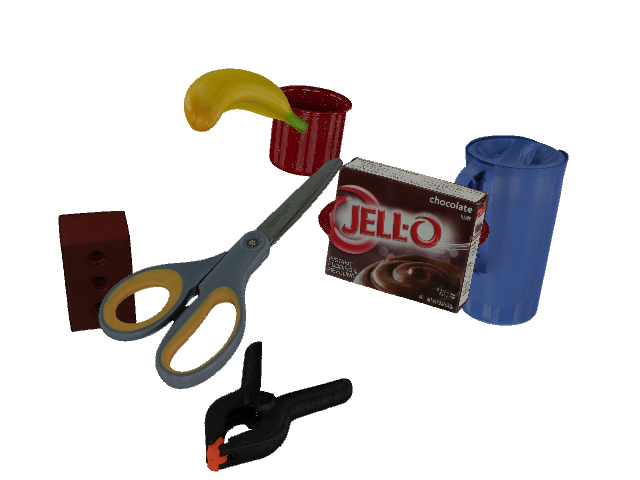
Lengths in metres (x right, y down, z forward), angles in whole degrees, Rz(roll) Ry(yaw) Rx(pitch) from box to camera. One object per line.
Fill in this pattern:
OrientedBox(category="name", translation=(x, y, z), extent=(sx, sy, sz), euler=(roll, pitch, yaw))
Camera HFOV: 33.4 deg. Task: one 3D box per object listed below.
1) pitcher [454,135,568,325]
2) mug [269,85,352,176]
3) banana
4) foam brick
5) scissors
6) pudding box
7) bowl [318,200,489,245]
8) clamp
OrientedBox(category="pitcher", translation=(0.243, -0.010, 1.433), extent=(0.149, 0.243, 0.145), euler=(4, 24, 4))
OrientedBox(category="mug", translation=(-0.010, -0.129, 1.238), extent=(0.093, 0.081, 0.117), euler=(17, 27, 17))
OrientedBox(category="banana", translation=(-0.075, -0.126, 0.955), extent=(0.070, 0.037, 0.197), euler=(38, 21, 18))
OrientedBox(category="foam brick", translation=(-0.174, 0.023, 0.834), extent=(0.053, 0.078, 0.051), euler=(-7, 28, -12))
OrientedBox(category="scissors", translation=(-0.062, 0.006, 0.654), extent=(0.096, 0.016, 0.201), euler=(12, 48, 15))
OrientedBox(category="pudding box", translation=(0.064, -0.006, 0.808), extent=(0.114, 0.090, 0.039), euler=(15, 24, 18))
OrientedBox(category="bowl", translation=(0.078, 0.006, 1.016), extent=(0.162, 0.055, 0.162), euler=(2, 23, -1))
OrientedBox(category="clamp", translation=(-0.063, 0.156, 1.029), extent=(0.120, 0.039, 0.171), euler=(21, 33, 33))
